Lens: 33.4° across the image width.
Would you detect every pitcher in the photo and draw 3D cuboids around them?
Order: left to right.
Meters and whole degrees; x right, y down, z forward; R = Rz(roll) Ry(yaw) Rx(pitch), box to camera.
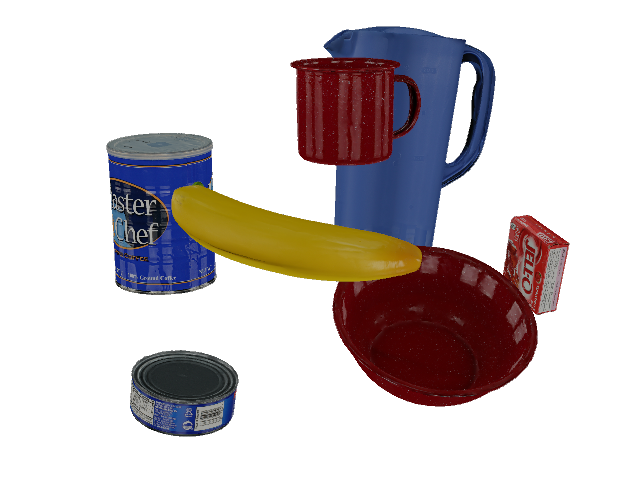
[{"bbox_3d":[0.088,-0.105,1.148,0.149,0.243,0.144,11,13,31],"label":"pitcher"}]

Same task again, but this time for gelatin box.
[{"bbox_3d":[0.238,0.026,1.190,0.030,0.089,0.073,-9,31,-23],"label":"gelatin box"}]

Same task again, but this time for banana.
[{"bbox_3d":[-0.032,-0.008,0.697,0.198,0.037,0.069,20,37,32],"label":"banana"}]

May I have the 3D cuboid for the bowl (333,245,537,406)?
[{"bbox_3d":[0.087,0.078,0.847,0.162,0.055,0.162,4,41,-4],"label":"bowl"}]

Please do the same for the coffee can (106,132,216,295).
[{"bbox_3d":[-0.156,-0.029,1.057,0.103,0.140,0.103,0,16,0],"label":"coffee can"}]

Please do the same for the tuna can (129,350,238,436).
[{"bbox_3d":[-0.110,0.123,0.861,0.086,0.034,0.086,7,20,-3],"label":"tuna can"}]

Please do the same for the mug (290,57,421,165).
[{"bbox_3d":[0.032,-0.112,0.912,0.117,0.081,0.093,-7,17,-24],"label":"mug"}]
